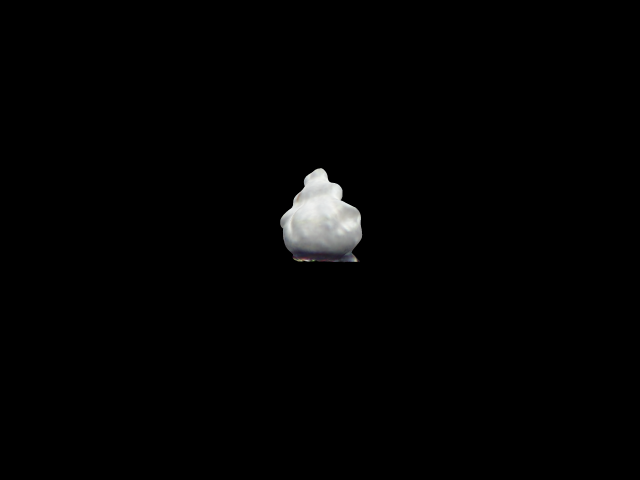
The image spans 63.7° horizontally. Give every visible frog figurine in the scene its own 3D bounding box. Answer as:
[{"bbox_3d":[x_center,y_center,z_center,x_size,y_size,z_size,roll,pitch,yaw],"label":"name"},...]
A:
[{"bbox_3d":[0.003,-0.043,0.850,0.137,0.160,0.122,-2,-4,32],"label":"frog figurine"}]
